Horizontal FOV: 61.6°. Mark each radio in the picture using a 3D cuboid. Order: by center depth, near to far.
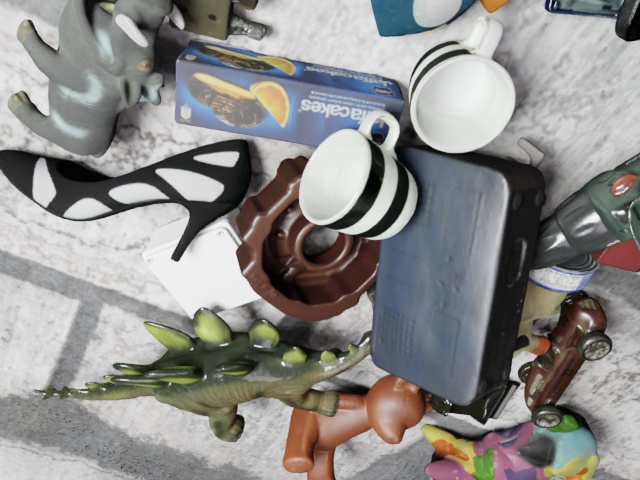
[{"bbox_3d":[0.125,0.030,0.513,0.073,0.131,0.229,-11,111,-41],"label":"radio"}]

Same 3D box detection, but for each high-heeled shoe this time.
[{"bbox_3d":[-0.197,-0.080,0.540,0.249,0.086,0.145,26,94,-1],"label":"high-heeled shoe"}]

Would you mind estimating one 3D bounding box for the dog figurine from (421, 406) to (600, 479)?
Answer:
[{"bbox_3d":[0.264,0.313,0.791,0.219,0.108,0.191,11,127,-4],"label":"dog figurine"}]

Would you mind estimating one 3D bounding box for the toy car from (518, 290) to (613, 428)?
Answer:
[{"bbox_3d":[0.299,0.153,0.680,0.053,0.089,0.202,8,128,-5],"label":"toy car"}]

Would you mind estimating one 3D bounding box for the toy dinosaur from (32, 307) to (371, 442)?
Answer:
[{"bbox_3d":[-0.139,0.165,0.662,0.472,0.105,0.198,-20,137,20],"label":"toy dinosaur"}]

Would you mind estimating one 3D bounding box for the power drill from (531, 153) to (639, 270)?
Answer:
[{"bbox_3d":[0.263,-0.023,0.422,0.232,0.207,0.086,-35,83,19],"label":"power drill"}]

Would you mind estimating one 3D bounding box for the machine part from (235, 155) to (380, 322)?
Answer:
[{"bbox_3d":[-0.001,-0.002,0.561,0.179,0.056,0.179,-9,119,-17],"label":"machine part"}]

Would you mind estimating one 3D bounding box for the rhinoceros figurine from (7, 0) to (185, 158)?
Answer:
[{"bbox_3d":[-0.188,-0.144,0.454,0.112,0.073,0.190,43,127,-6],"label":"rhinoceros figurine"}]

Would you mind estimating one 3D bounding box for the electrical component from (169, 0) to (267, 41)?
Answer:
[{"bbox_3d":[-0.092,-0.212,0.447,0.102,0.045,0.078,10,155,-3],"label":"electrical component"}]

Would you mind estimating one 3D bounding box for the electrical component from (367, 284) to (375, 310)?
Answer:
[{"bbox_3d":[0.078,0.078,0.644,0.021,0.063,0.093,-19,125,14],"label":"electrical component"}]

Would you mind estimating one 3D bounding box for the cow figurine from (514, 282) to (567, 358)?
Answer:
[{"bbox_3d":[0.210,0.097,0.647,0.127,0.085,0.195,27,124,-25],"label":"cow figurine"}]

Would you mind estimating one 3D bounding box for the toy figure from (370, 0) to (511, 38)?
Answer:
[{"bbox_3d":[0.118,-0.209,0.437,0.155,0.058,0.064,-16,164,10],"label":"toy figure"}]

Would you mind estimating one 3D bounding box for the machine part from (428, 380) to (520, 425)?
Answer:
[{"bbox_3d":[0.212,0.221,0.743,0.139,0.039,0.084,13,120,-31],"label":"machine part"}]

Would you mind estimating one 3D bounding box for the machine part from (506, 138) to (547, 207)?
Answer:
[{"bbox_3d":[0.161,0.002,0.577,0.079,0.079,0.243,19,124,-13],"label":"machine part"}]

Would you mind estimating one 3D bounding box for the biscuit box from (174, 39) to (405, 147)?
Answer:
[{"bbox_3d":[-0.027,-0.128,0.495,0.203,0.059,0.062,8,126,-6],"label":"biscuit box"}]

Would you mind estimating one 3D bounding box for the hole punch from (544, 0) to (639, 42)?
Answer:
[{"bbox_3d":[0.252,-0.222,0.416,0.116,0.092,0.142,-15,129,-26],"label":"hole punch"}]

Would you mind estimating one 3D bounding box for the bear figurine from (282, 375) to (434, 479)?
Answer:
[{"bbox_3d":[0.060,0.260,0.743,0.196,0.132,0.120,-12,134,17],"label":"bear figurine"}]
